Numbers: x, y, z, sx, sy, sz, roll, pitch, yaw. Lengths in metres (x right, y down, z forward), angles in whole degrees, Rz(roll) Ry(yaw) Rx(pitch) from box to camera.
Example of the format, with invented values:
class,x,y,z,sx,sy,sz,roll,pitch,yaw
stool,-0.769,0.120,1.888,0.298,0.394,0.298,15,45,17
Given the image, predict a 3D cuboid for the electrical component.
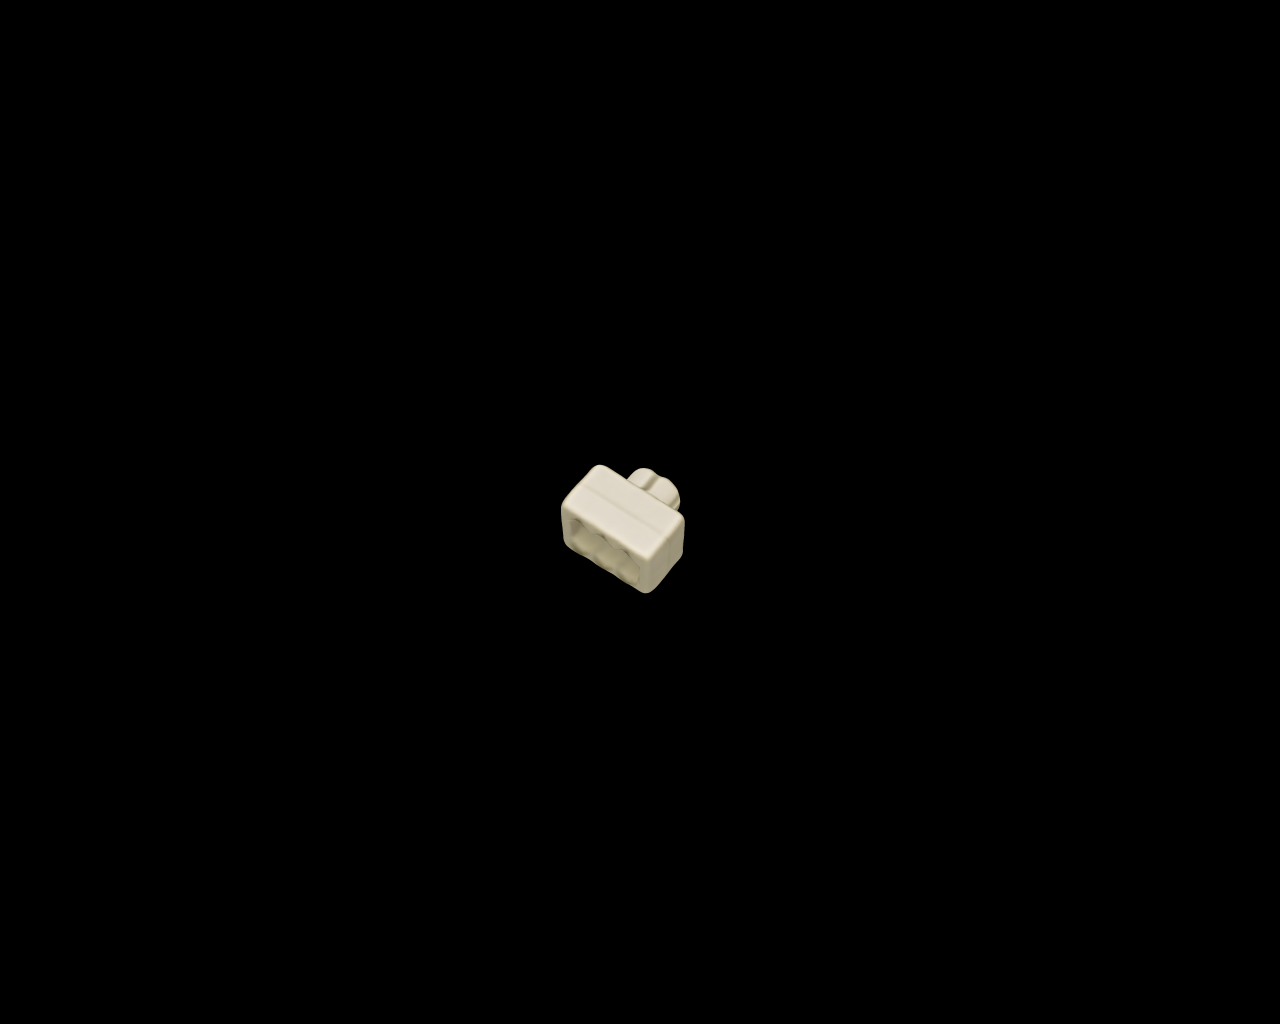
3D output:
class,x,y,z,sx,sy,sz,roll,pitch,yaw
electrical component,0.001,-0.003,0.650,0.066,0.077,0.047,32,-26,18
